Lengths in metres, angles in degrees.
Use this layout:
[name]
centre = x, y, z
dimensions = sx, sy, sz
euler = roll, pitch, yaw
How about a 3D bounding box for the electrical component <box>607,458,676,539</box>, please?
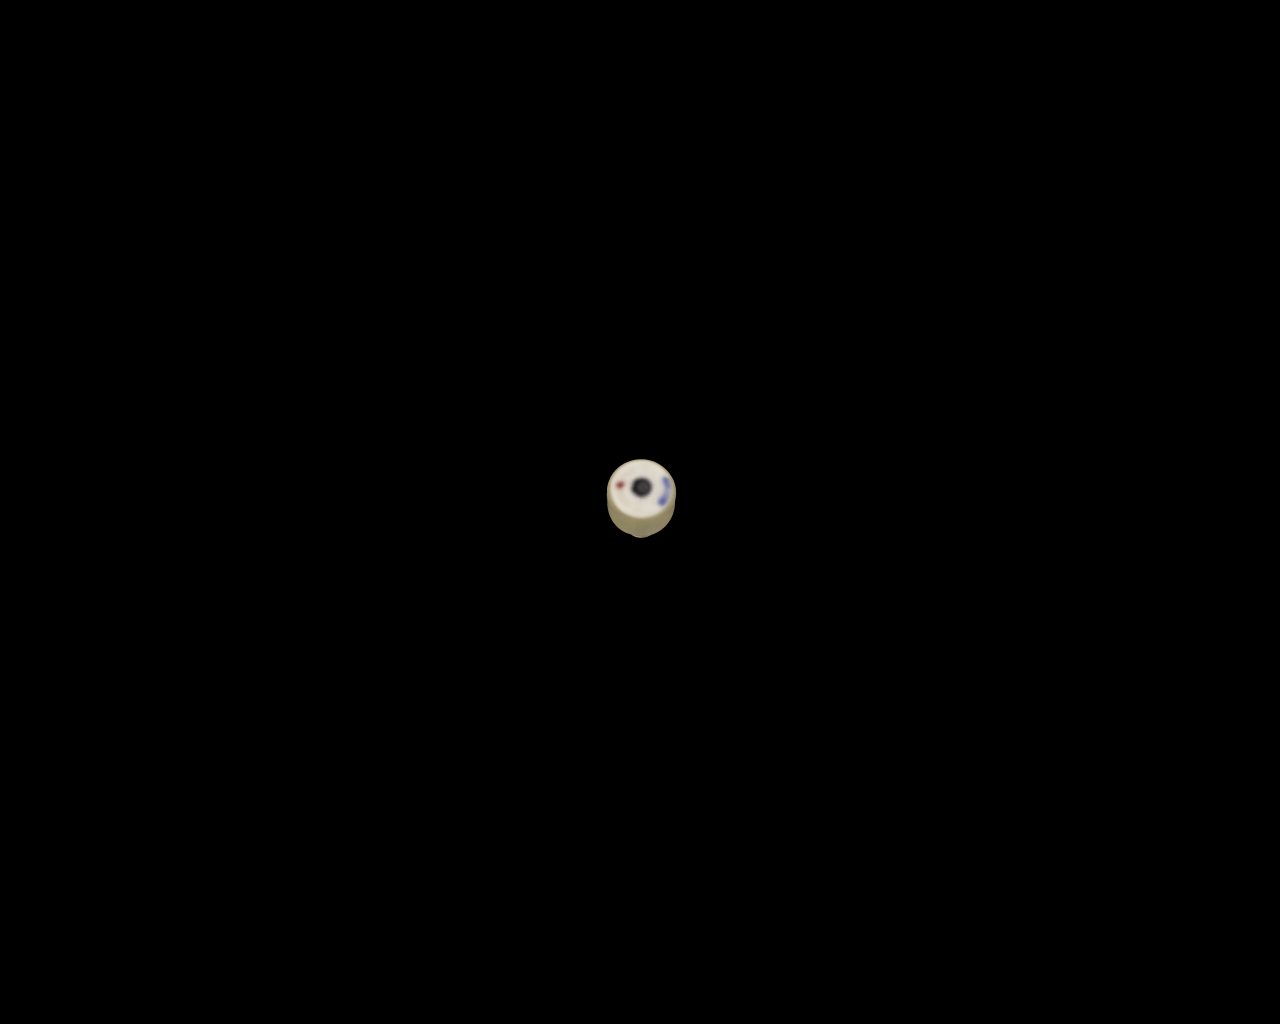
[electrical component]
centre = 0.001, -0.003, 0.650
dimensions = 0.040, 0.040, 0.078
euler = 0, -21, 0
